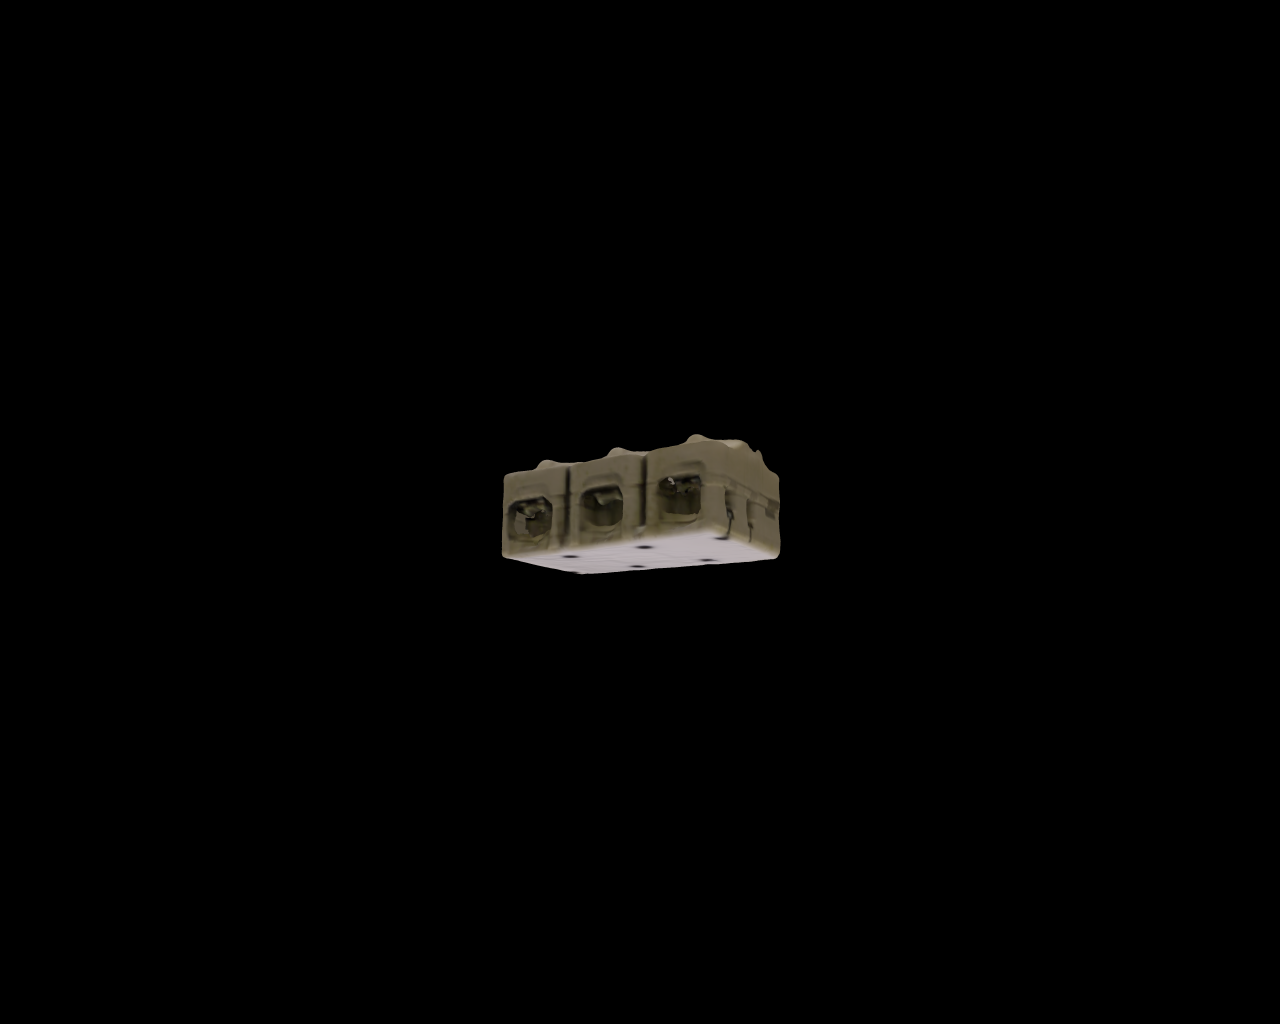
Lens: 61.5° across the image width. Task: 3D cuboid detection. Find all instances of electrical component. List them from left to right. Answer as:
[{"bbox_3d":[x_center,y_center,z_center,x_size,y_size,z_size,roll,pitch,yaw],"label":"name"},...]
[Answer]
[{"bbox_3d":[0.001,-0.003,0.650,0.150,0.062,0.089,-7,-14,30],"label":"electrical component"}]
